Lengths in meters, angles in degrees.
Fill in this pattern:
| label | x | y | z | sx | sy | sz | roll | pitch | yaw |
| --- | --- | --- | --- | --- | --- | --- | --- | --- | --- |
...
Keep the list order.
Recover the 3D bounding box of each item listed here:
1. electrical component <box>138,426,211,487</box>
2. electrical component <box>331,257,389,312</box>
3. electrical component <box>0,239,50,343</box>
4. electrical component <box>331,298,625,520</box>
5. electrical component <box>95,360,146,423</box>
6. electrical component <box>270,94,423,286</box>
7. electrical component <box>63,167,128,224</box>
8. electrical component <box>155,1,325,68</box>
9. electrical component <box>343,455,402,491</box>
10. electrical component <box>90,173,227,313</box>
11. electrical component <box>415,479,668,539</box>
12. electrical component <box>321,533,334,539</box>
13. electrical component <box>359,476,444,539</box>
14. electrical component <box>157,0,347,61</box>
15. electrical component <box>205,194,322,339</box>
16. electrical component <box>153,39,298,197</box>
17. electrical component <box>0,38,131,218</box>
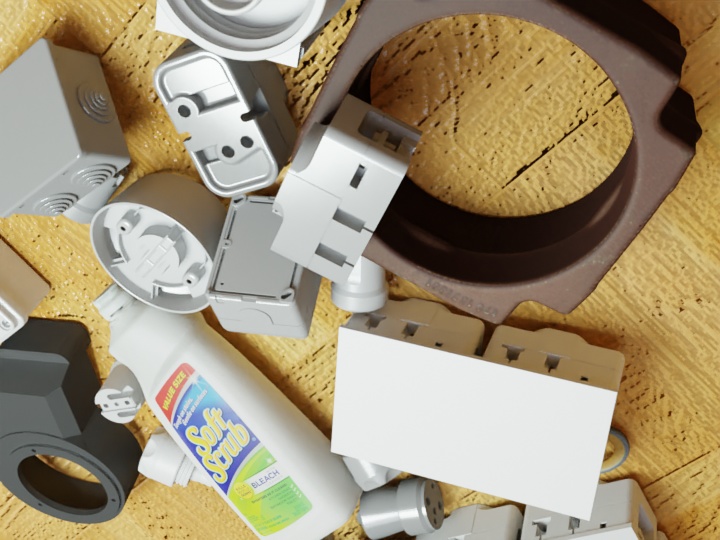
| label | x | y | z | sx | sy | sz | roll | pitch | yaw |
| --- | --- | --- | --- | --- | --- | --- | --- | --- | --- |
| electrical component | -0.147 | 0.158 | 0.885 | 0.062 | 0.043 | 0.043 | 24 | 126 | -1 |
| electrical component | 0.000 | 0.000 | 0.740 | 0.040 | 0.040 | 0.046 | 7 | 118 | 12 |
| electrical component | -0.318 | 0.015 | 0.833 | 0.109 | 0.056 | 0.108 | -32 | 109 | 31 |
| electrical component | 0.080 | 0.091 | 0.749 | 0.186 | 0.060 | 0.105 | 12 | 120 | 15 |
| electrical component | -0.184 | 0.093 | 0.851 | 0.040 | 0.046 | 0.040 | 8 | 124 | 12 |
| electrical component | -0.012 | -0.046 | 0.601 | 0.056 | 0.050 | 0.089 | 27 | 126 | -3 |
| electrical component | -0.189 | -0.062 | 0.755 | 0.040 | 0.040 | 0.046 | 39 | 119 | -10 |
| electrical component | -0.058 | -0.204 | 0.607 | 0.089 | 0.061 | 0.150 | 16 | 126 | 6 |
| electrical component | 0.005 | 0.134 | 0.825 | 0.043 | 0.043 | 0.062 | -30 | 91 | 30 |
| electrical component | -0.137 | -0.017 | 0.753 | 0.099 | 0.064 | 0.099 | 8 | 124 | 12 |
| electrical component | 0.144 | 0.233 | 0.837 | 0.186 | 0.060 | 0.105 | -19 | 115 | 27 |
| electrical component | -0.045 | 0.250 | 0.908 | 0.048 | 0.055 | 0.066 | -6 | 121 | 20 |
| electrical component | 0.033 | 0.188 | 0.850 | 0.055 | 0.045 | 0.045 | -13 | 118 | 24 |
| electrical component | -0.059 | -0.161 | 0.559 | 0.108 | 0.060 | 0.108 | 8 | 124 | 12 |
| electrical component | -0.058 | -0.006 | 0.729 | 0.062 | 0.096 | 0.061 | 5 | 151 | 12 |
| electrical component | -0.081 | -0.103 | 0.683 | 0.054 | 0.059 | 0.095 | -13 | 118 | 24 |
| electrical component | -0.205 | -0.091 | 0.712 | 0.100 | 0.048 | 0.099 | -29 | 73 | 30 |
